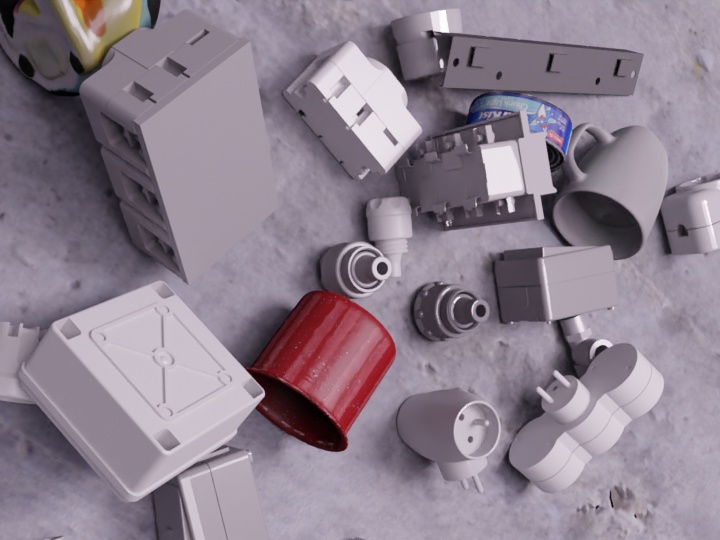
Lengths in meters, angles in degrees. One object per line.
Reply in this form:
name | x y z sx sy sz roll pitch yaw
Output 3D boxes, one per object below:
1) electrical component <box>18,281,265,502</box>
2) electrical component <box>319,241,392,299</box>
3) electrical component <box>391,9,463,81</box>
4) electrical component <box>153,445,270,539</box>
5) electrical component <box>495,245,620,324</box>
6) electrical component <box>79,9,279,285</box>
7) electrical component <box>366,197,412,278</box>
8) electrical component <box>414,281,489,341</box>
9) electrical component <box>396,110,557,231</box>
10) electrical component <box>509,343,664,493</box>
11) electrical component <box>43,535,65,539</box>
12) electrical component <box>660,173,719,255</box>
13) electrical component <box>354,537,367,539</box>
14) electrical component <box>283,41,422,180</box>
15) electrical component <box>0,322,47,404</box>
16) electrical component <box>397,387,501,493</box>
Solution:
electrical component | -0.134 0.072 0.670 0.108 0.056 0.109 46 30 10
electrical component | 0.000 0.000 0.795 0.043 0.062 0.043 1 87 -31
electrical component | 0.055 -0.176 0.842 0.055 0.055 0.047 -15 99 -31
electrical component | -0.105 0.159 0.725 0.061 0.062 0.096 -16 96 -30
electrical component | 0.168 0.007 0.895 0.096 0.062 0.061 -10 93 -31
electrical component | -0.112 -0.077 0.683 0.089 0.062 0.150 -44 152 -25
electrical component | 0.024 -0.025 0.827 0.035 0.035 0.061 -7 94 -31
electrical component | 0.075 0.032 0.839 0.048 0.062 0.048 2 87 -31
electrical component | 0.083 -0.070 0.814 0.063 0.121 0.078 -12 93 -28
electrical component | 0.174 0.111 0.875 0.138 0.052 0.074 -45 112 6
electrical component | -0.191 0.201 0.684 0.048 0.048 0.062 -11 86 -31
electrical component | 0.329 -0.056 0.999 0.095 0.054 0.059 -20 98 -30
electrical component | 0.029 0.247 0.806 0.095 0.054 0.059 33 72 -25
electrical component | -0.003 -0.121 0.807 0.089 0.050 0.055 49 66 -20
electrical component | -0.217 0.059 0.678 0.040 0.040 0.046 14 75 -30
electrical component | 0.074 0.135 0.824 0.044 0.077 0.079 -28 102 -29
